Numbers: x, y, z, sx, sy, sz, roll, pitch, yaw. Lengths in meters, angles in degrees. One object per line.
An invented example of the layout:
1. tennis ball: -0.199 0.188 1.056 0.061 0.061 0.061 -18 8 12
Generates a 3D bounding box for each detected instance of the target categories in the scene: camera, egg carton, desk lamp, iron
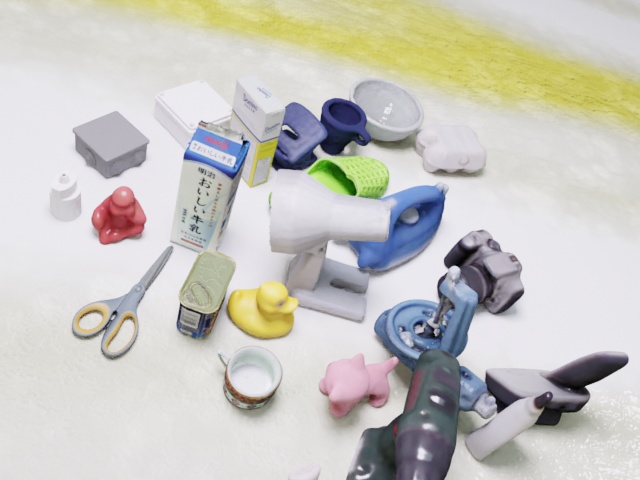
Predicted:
1. camera: 0.267 0.056 0.991 0.137 0.100 0.143 -13 59 -29
2. egg carton: 0.277 -0.191 1.211 0.151 0.069 0.107 -3 54 -23
3. desk lamp: 0.008 0.003 0.857 0.203 0.213 0.118 16 49 -8
4. iron: 0.153 -0.049 1.003 0.259 0.141 0.118 -23 64 -34

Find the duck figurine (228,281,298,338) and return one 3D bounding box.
1. duck figurine: -0.080 0.091 0.838 0.104 0.086 0.077 20 49 -5

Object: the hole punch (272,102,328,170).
1. hole punch: -0.053 -0.189 1.068 0.108 0.091 0.101 45 51 16

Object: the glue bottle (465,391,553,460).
1. glue bottle: 0.269 0.248 0.791 0.078 0.173 0.037 -22 63 -33

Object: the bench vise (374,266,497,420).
1. bench vise: 0.188 0.142 0.813 0.207 0.219 0.122 37 50 10

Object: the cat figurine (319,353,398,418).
1. cat figurine: 0.052 0.191 0.789 0.128 0.117 0.067 -11 58 -28

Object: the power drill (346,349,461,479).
1. power drill: 0.106 0.253 0.700 0.075 0.208 0.230 27 49 1

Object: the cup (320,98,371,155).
1. cup: 0.045 -0.206 1.117 0.117 0.095 0.092 45 51 16

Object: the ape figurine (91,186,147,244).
1. ape figurine: -0.298 -0.044 0.858 0.078 0.092 0.076 17 49 -7

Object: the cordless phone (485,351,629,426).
1. cordless phone: 0.348 0.201 0.851 0.148 0.185 0.094 3 52 -18

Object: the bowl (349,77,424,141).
1. bowl: 0.130 -0.263 1.208 0.168 0.074 0.167 11 50 -13

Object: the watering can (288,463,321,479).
1. watering can: 0.020 0.329 0.616 0.172 0.194 0.101 36 49 9
